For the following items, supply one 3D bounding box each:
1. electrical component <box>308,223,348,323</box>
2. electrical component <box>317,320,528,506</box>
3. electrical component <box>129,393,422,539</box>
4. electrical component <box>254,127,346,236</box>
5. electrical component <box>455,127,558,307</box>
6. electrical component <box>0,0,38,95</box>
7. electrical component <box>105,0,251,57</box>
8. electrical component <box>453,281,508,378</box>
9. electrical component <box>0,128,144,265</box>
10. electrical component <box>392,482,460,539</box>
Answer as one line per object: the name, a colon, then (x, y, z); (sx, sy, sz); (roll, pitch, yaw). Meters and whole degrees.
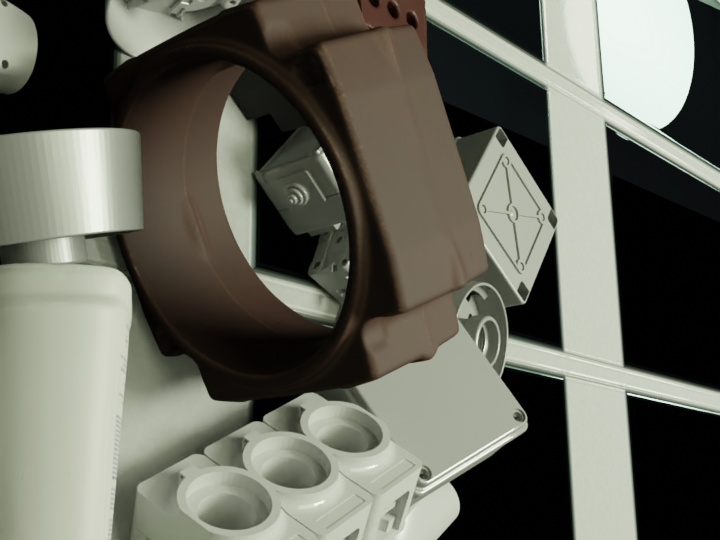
electrical component: (0.000, 0.000, 0.749); (0.064, 0.042, 0.081); (41, 50, -34)
electrical component: (0.036, 0.089, 0.710); (0.109, 0.056, 0.108); (-23, 70, -37)
electrical component: (-0.044, 0.132, 0.606); (0.150, 0.089, 0.061); (-23, 135, -50)
electrical component: (-0.020, -0.065, 0.727); (0.061, 0.062, 0.096); (57, 43, -22)
electrical component: (0.101, -0.040, 0.868); (0.108, 0.056, 0.108); (53, 45, -26)
electrical component: (-0.205, -0.099, 0.533); (0.077, 0.043, 0.079); (8, 74, -49)
electrical component: (-0.103, -0.172, 0.637); (0.099, 0.099, 0.064); (8, 67, -48)
electrical component: (0.069, 0.052, 0.817); (0.099, 0.064, 0.099); (-5, 96, -56)
electrical component: (-0.157, -0.031, 0.524); (0.108, 0.108, 0.060); (-10, 93, -51)
electrical component: (0.024, 0.158, 0.729); (0.077, 0.044, 0.079); (-33, 105, -49)
